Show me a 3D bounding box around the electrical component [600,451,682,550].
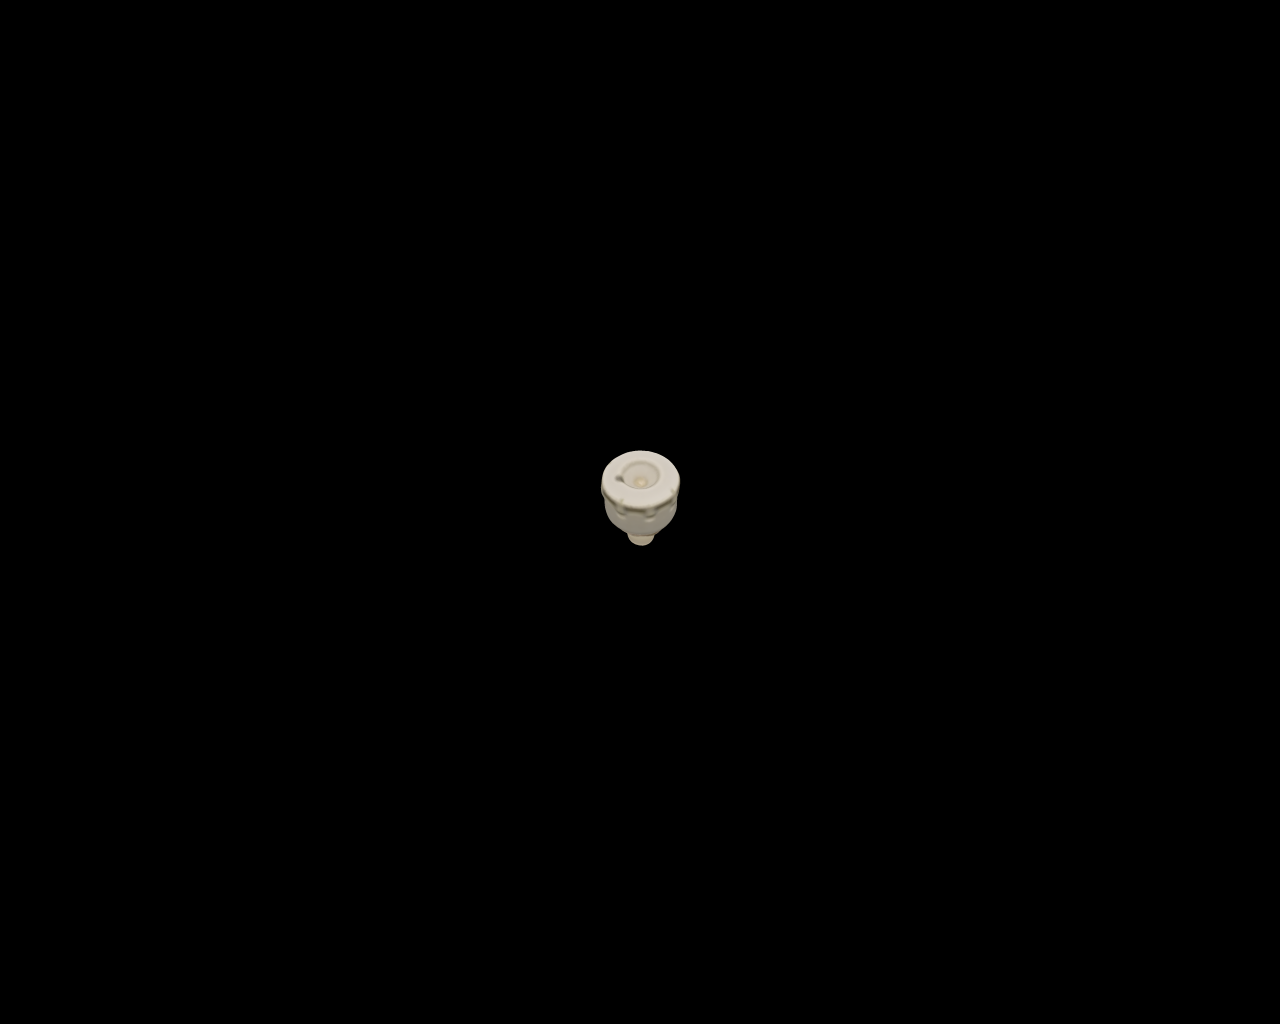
[{"bbox_3d":[0.001,-0.003,0.650,0.048,0.048,0.062,0,-40,0],"label":"electrical component"}]
